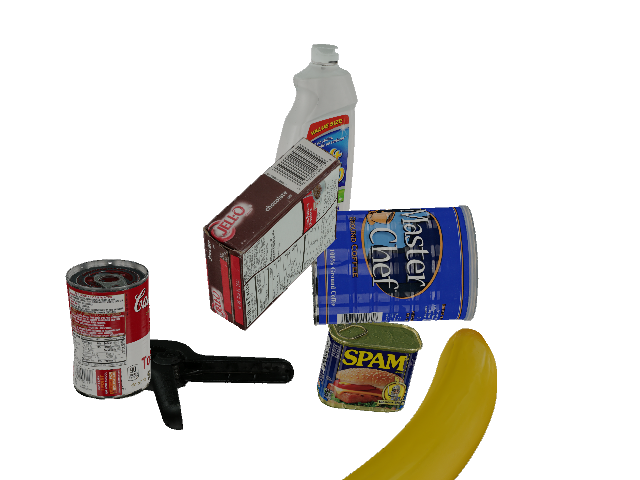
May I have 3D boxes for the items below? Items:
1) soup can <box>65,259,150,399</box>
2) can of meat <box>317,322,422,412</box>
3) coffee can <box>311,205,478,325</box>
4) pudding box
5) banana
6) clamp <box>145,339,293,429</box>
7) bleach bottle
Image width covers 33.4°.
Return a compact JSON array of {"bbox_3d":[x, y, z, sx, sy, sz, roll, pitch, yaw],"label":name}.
[{"bbox_3d":[-0.178,0.075,0.902,0.068,0.102,0.068,1,19,-1],"label":"soup can"},{"bbox_3d":[0.051,0.136,1.158,0.102,0.084,0.057,7,22,-10],"label":"can of meat"},{"bbox_3d":[0.062,0.022,0.948,0.140,0.103,0.103,-2,0,-1],"label":"coffee can"},{"bbox_3d":[-0.033,-0.004,0.752,0.039,0.090,0.113,33,57,22],"label":"pudding box"},{"bbox_3d":[0.048,0.105,0.562,0.070,0.037,0.197,19,40,37],"label":"banana"},{"bbox_3d":[-0.156,0.136,1.085,0.210,0.036,0.164,10,17,33],"label":"clamp"},{"bbox_3d":[-0.011,-0.100,1.238,0.102,0.251,0.068,-3,20,-21],"label":"bleach bottle"}]
